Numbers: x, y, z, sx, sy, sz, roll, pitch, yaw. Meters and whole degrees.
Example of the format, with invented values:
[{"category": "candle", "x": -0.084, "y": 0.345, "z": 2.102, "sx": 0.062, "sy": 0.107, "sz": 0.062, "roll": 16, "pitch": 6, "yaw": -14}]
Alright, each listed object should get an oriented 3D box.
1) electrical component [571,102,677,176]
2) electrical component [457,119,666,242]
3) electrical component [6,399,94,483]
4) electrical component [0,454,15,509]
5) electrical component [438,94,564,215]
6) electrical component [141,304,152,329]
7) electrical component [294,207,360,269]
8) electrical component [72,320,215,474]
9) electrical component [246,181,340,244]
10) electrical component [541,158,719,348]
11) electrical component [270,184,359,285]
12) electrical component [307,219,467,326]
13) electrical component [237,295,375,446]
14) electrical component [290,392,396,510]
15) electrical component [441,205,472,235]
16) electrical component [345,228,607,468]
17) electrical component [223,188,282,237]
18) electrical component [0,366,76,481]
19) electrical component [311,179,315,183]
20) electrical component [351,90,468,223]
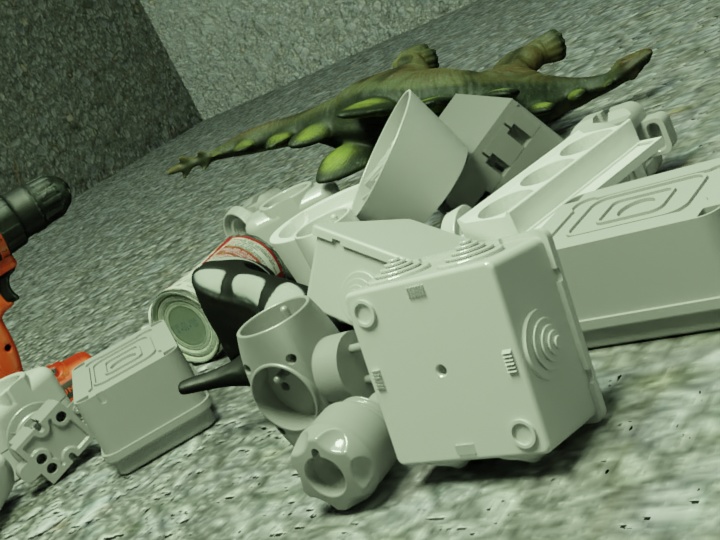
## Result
[{"category": "electrical component", "x": 0.172, "y": -0.079, "z": 0.739, "sx": 0.078, "sy": 0.058, "sz": 0.057, "roll": -16, "pitch": 15, "yaw": 35}, {"category": "electrical component", "x": 0.125, "y": -0.034, "z": 0.653, "sx": 0.121, "sy": 0.063, "sz": 0.079, "roll": -36, "pitch": 17, "yaw": -32}, {"category": "electrical component", "x": -0.224, "y": 0.119, "z": 0.768, "sx": 0.066, "sy": 0.048, "sz": 0.055, "roll": -51, "pitch": 23, "yaw": -21}, {"category": "electrical component", "x": -0.264, "y": 0.138, "z": 0.717, "sx": 0.043, "sy": 0.079, "sz": 0.077, "roll": -3, "pitch": 15, "yaw": -2}, {"category": "electrical component", "x": 0.094, "y": -0.084, "z": 0.849, "sx": 0.089, "sy": 0.062, "sz": 0.150, "roll": -54, "pitch": 15, "yaw": 2}, {"category": "electrical component", "x": -0.158, "y": 0.038, "z": 0.943, "sx": 0.079, "sy": 0.044, "sz": 0.077, "roll": -18, "pitch": 17, "yaw": 31}, {"category": "electrical component", "x": 0.000, "y": 0.000, "z": 0.728, "sx": 0.044, "sy": 0.077, "sz": 0.079, "roll": -35, "pitch": 17, "yaw": -25}, {"category": "electrical component", "x": -0.149, "y": 0.085, "z": 0.738, "sx": 0.078, "sy": 0.057, "sz": 0.113, "roll": -30, "pitch": 14, "yaw": -10}, {"category": "electrical component", "x": -0.058, "y": -0.046, "z": 1.030, "sx": 0.095, "sy": 0.059, "sz": 0.053, "roll": -25, "pitch": 14, "yaw": 7}, {"category": "electrical component", "x": 0.147, "y": -0.008, "z": 0.533, "sx": 0.113, "sy": 0.057, "sz": 0.078, "roll": -14, "pitch": 19, "yaw": 42}, {"category": "electrical component", "x": -0.011, "y": -0.022, "z": 0.858, "sx": 0.108, "sy": 0.060, "sz": 0.108, "roll": -25, "pitch": 14, "yaw": 7}, {"category": "electrical component", "x": 0.029, "y": 0.007, "z": 0.599, "sx": 0.100, "sy": 0.048, "sz": 0.100, "roll": 21, "pitch": 17, "yaw": 38}, {"category": "electrical component", "x": -0.016, "y": 0.054, "z": 0.569, "sx": 0.079, "sy": 0.077, "sz": 0.044, "roll": -16, "pitch": 18, "yaw": 37}, {"category": "electrical component", "x": -0.002, "y": 0.081, "z": 0.516, "sx": 0.043, "sy": 0.043, "sz": 0.062, "roll": -16, "pitch": 17, "yaw": 36}, {"category": "electrical component", "x": 0.088, "y": -0.022, "z": 0.718, "sx": 0.055, "sy": 0.048, "sz": 0.066, "roll": -9, "pitch": 21, "yaw": 30}, {"category": "electrical component", "x": 0.048, "y": 0.037, "z": 0.474, "sx": 0.100, "sy": 0.099, "sz": 0.048, "roll": -14, "pitch": 6, "yaw": 41}, {"category": "electrical component", "x": -0.106, "y": -0.048, "z": 1.131, "sx": 0.057, "sy": 0.058, "sz": 0.078, "roll": -34, "pitch": 16, "yaw": -35}, {"category": "electrical component", "x": -0.270, "y": 0.118, "z": 0.832, "sx": 0.054, "sy": 0.059, "sz": 0.095, "roll": -20, "pitch": 16, "yaw": 27}, {"category": "electrical component", "x": -0.041, "y": -0.074, "z": 1.130, "sx": 0.043, "sy": 0.043, "sz": 0.081, "roll": -27, "pitch": 14, "yaw": 2}, {"category": "electrical component", "x": 0.029, "y": -0.070, "z": 0.766, "sx": 0.099, "sy": 0.064, "sz": 0.099, "roll": -49, "pitch": 16, "yaw": 19}]
